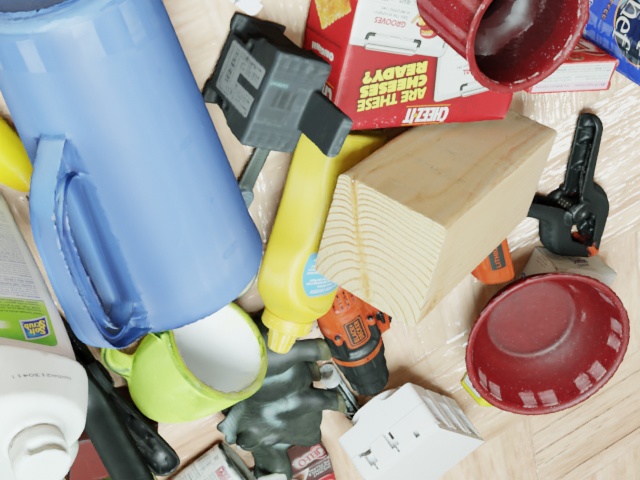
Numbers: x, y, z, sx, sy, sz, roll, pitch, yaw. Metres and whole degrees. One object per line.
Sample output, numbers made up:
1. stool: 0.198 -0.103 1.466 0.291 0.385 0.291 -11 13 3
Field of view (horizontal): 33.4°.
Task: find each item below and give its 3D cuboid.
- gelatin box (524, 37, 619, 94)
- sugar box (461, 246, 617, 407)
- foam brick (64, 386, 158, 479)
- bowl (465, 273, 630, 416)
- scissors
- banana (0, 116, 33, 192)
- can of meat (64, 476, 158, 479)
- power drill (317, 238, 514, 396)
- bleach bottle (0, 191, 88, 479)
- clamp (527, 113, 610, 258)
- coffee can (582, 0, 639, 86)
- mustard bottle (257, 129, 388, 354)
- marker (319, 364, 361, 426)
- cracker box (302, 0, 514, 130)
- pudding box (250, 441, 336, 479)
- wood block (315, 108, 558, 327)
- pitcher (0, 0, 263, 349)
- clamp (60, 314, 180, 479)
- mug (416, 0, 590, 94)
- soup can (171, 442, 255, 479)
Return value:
1. gelatin box: 0.185 -0.149 0.869 0.089 0.073 0.030 -8 127 -28
2. sugar box: 0.226 0.094 1.106 0.093 0.048 0.176 6 121 -35
3. foam brick: -0.180 0.162 0.890 0.078 0.053 0.051 -9 128 -28
4. bowl: 0.212 0.090 1.032 0.162 0.055 0.162 -4 118 -7
5. scissors: -0.055 -0.022 0.853 0.202 0.016 0.096 -50 136 11
6. banana: -0.259 -0.076 0.667 0.197 0.037 0.070 12 134 -37
7. can of meat: -0.201 0.233 0.930 0.101 0.057 0.084 15 112 -39
8. power drill: 0.084 0.049 0.970 0.187 0.057 0.184 -32 139 -9
9. bleach bottle: -0.209 0.052 0.642 0.102 0.251 0.068 1 123 -33
10. clamp: 0.227 -0.030 1.013 0.120 0.039 0.171 -32 135 -6
11. coffee can: 0.291 -0.169 0.874 0.102 0.140 0.103 -18 131 -21
12. mustard bottle: -0.006 0.001 0.841 0.096 0.058 0.192 -16 127 -64
13. marker: 0.027 0.161 1.048 0.020 0.020 0.121 -35 136 -4
14. cracker box: 0.082 -0.191 0.770 0.163 0.072 0.214 -6 128 -27
15. pudding box: -0.038 0.257 1.067 0.113 0.039 0.090 -26 134 -14
16. wood block: 0.094 -0.032 0.823 0.205 0.090 0.091 -37 149 -48
17. pitcher: -0.132 -0.058 0.688 0.145 0.149 0.243 -25 131 -10
18. clamp: -0.169 0.114 0.779 0.036 0.165 0.210 -36 100 -4
19. mug: 0.127 -0.158 0.712 0.117 0.082 0.093 -7 129 -28
20. soup can: -0.112 0.244 0.989 0.102 0.069 0.068 -38 136 -3
